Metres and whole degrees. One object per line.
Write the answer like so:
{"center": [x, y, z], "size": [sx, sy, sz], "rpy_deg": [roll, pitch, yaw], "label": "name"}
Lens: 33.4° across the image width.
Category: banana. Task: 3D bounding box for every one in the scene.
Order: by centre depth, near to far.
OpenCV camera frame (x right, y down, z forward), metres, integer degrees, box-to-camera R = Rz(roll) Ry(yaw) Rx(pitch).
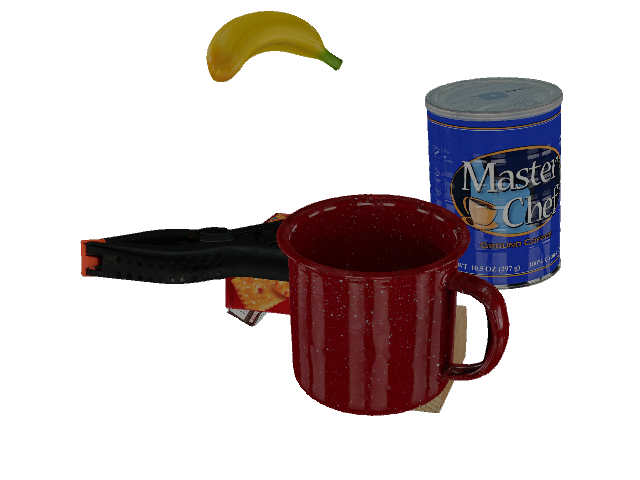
{"center": [-0.051, -0.181, 0.978], "size": [0.070, 0.037, 0.197], "rpy_deg": [41, 32, 19], "label": "banana"}

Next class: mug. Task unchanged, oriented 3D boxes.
{"center": [0.036, 0.034, 0.522], "size": [0.117, 0.081, 0.093], "rpy_deg": [12, 29, 26], "label": "mug"}

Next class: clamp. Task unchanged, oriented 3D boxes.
{"center": [-0.072, 0.012, 0.809], "size": [0.209, 0.036, 0.165], "rpy_deg": [-3, 12, -21], "label": "clamp"}

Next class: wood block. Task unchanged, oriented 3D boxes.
{"center": [0.154, 0.168, 1.575], "size": [0.091, 0.090, 0.205], "rpy_deg": [4, 17, 16], "label": "wood block"}

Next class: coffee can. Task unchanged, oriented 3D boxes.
{"center": [0.135, -0.046, 0.829], "size": [0.103, 0.140, 0.103], "rpy_deg": [-4, 22, 2], "label": "coffee can"}

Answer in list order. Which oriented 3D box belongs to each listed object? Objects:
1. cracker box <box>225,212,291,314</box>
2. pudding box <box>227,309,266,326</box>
{"center": [0.029, 0.029, 1.091], "size": [0.214, 0.072, 0.164], "rpy_deg": [6, 15, 15], "label": "cracker box"}
{"center": [-0.058, 0.042, 1.276], "size": [0.039, 0.090, 0.113], "rpy_deg": [32, 27, 4], "label": "pudding box"}
